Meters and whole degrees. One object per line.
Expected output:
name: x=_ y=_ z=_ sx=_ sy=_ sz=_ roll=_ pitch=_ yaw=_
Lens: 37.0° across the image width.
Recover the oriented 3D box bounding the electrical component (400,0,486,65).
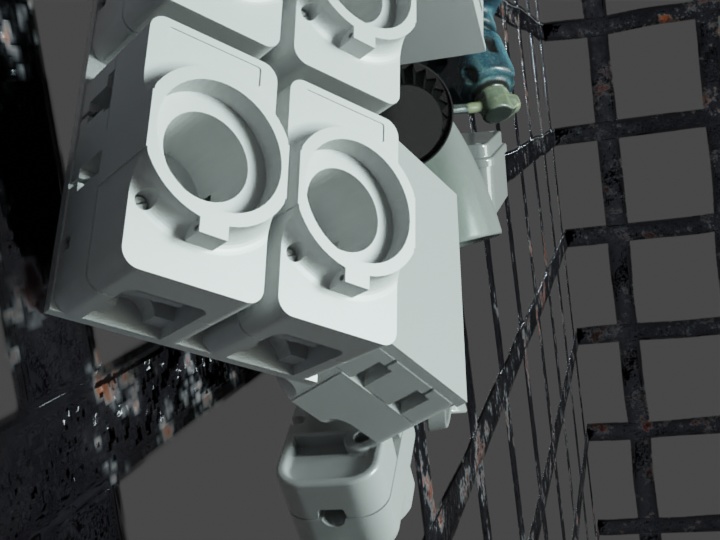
electrical component: x=0.002 y=-0.201 z=0.603 sx=0.186 sy=0.105 sz=0.060 roll=64 pitch=25 yaw=-53

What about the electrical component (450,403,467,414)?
electrical component: x=0.057 y=0.082 z=0.819 sx=0.045 sy=0.045 sz=0.055 roll=23 pitch=62 yaw=-73

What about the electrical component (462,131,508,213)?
electrical component: x=0.081 y=-0.081 z=0.904 sx=0.113 sy=0.078 sz=0.057 roll=-44 pitch=130 yaw=-71

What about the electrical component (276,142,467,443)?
electrical component: x=0.000 y=0.000 z=0.545 sx=0.089 sy=0.062 sz=0.150 roll=39 pitch=34 yaw=-30

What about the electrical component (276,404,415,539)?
electrical component: x=-0.004 y=0.100 z=0.567 sx=0.095 sy=0.054 sz=0.059 roll=-74 pitch=154 yaw=-54

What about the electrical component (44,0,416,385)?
electrical component: x=-0.039 y=-0.065 z=0.390 sx=0.105 sy=0.060 sz=0.186 roll=20 pitch=60 yaw=-34

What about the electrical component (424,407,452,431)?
electrical component: x=0.029 y=0.070 z=0.671 sx=0.078 sy=0.057 sz=0.058 roll=49 pitch=46 yaw=-76
